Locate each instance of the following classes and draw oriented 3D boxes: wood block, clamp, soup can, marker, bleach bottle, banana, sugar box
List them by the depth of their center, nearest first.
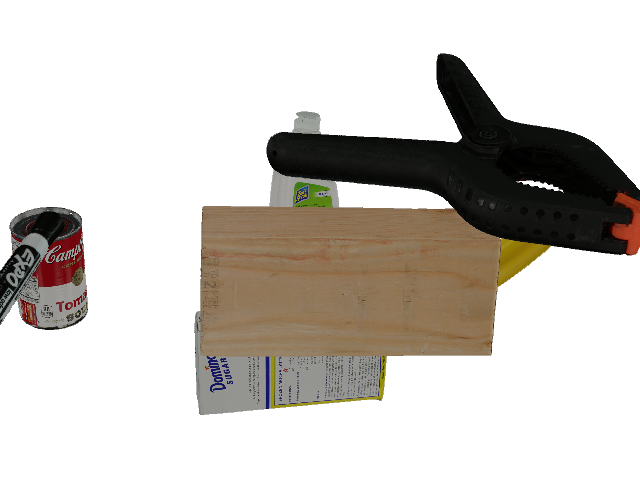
[{"bbox_3d":[0.083,-0.043,0.603,0.164,0.036,0.210,-26,42,-28],"label":"clamp"},{"bbox_3d":[-0.190,0.021,0.664,0.020,0.020,0.121,0,37,15],"label":"marker"},{"bbox_3d":[0.016,0.029,0.777,0.206,0.090,0.091,1,15,-6],"label":"wood block"},{"bbox_3d":[-0.028,0.107,0.990,0.176,0.093,0.048,-2,25,-8],"label":"sugar box"},{"bbox_3d":[0.153,0.036,1.024,0.198,0.037,0.069,-35,-1,0],"label":"banana"},{"bbox_3d":[-0.264,0.028,1.042,0.068,0.102,0.068,2,28,-1],"label":"soup can"},{"bbox_3d":[-0.015,-0.034,1.319,0.102,0.251,0.068,-9,22,-32],"label":"bleach bottle"}]
